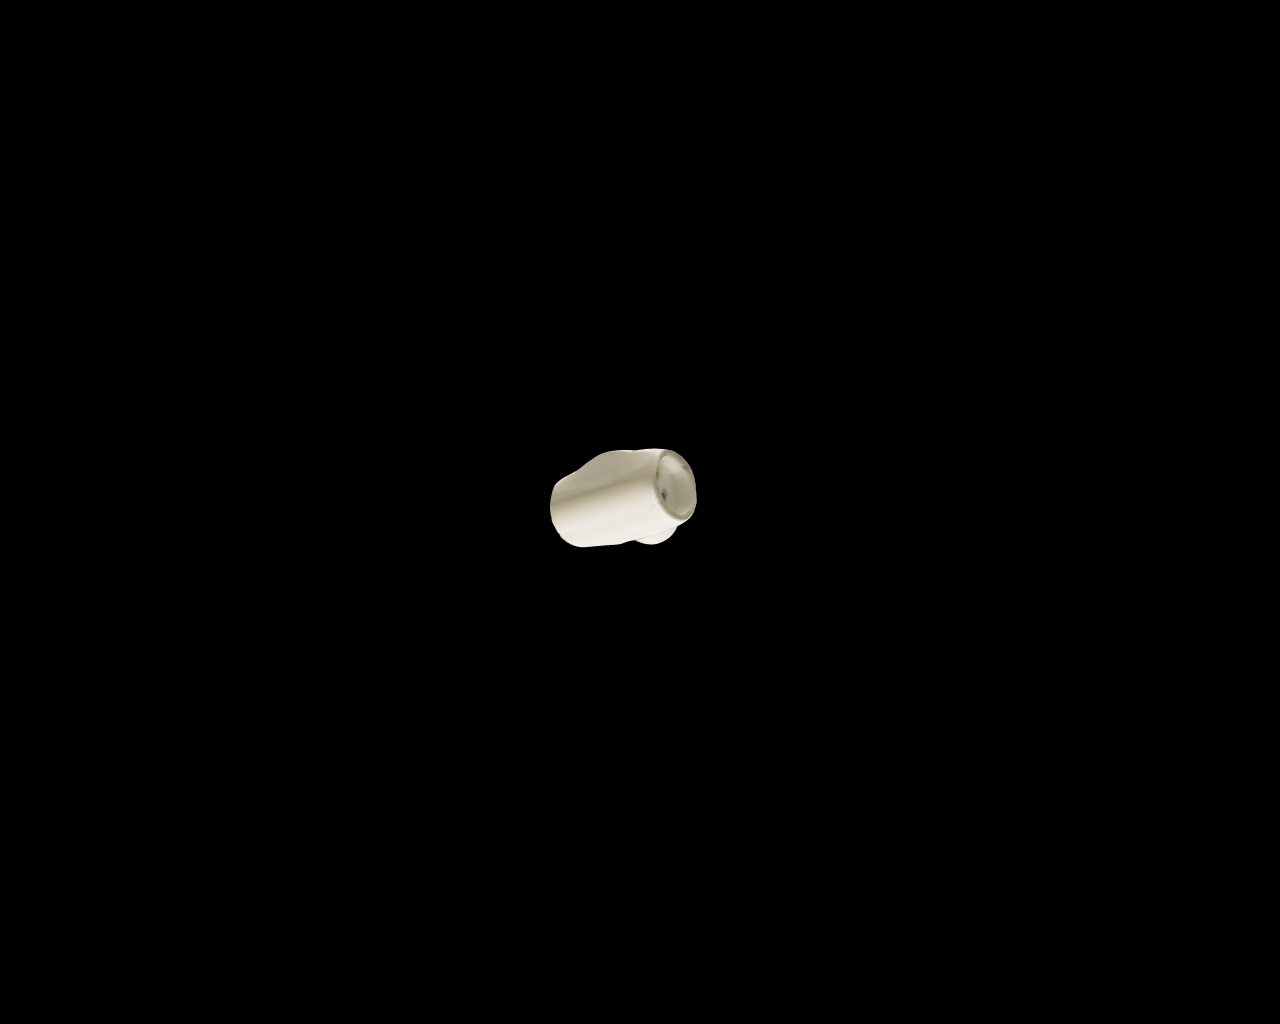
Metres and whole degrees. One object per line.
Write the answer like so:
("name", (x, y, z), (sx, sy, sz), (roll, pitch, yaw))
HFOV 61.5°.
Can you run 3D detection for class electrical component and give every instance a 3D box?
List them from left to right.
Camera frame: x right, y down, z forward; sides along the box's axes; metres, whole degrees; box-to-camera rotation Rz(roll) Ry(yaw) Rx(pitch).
("electrical component", (0.001, -0.003, 0.650), (0.077, 0.043, 0.079), (-16, -27, 34))
